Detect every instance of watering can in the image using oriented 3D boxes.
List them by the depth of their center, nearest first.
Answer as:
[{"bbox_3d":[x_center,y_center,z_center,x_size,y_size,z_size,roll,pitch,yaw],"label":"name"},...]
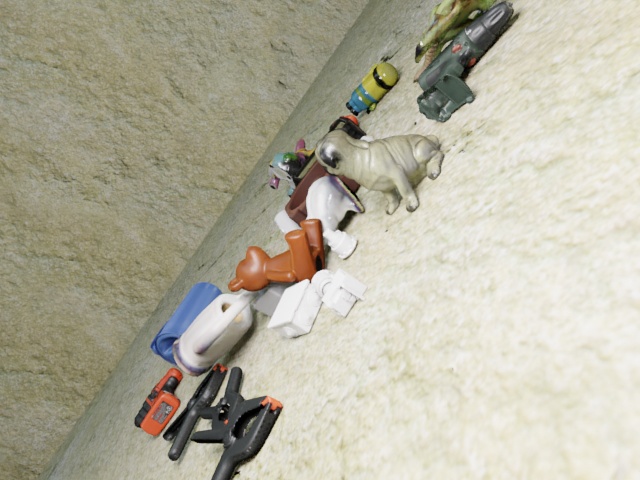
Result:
[{"bbox_3d":[-0.216,0.185,1.190,0.104,0.223,0.350,44,11,-1],"label":"watering can"}]

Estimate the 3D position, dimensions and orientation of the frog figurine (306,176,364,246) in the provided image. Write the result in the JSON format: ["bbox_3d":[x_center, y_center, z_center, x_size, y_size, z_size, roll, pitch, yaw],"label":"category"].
[{"bbox_3d":[0.003,-0.055,1.087,0.121,0.159,0.140,44,10,-38],"label":"frog figurine"}]

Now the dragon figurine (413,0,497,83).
[{"bbox_3d":[0.255,-0.448,1.077,0.247,0.123,0.401,-42,-12,-40],"label":"dragon figurine"}]
